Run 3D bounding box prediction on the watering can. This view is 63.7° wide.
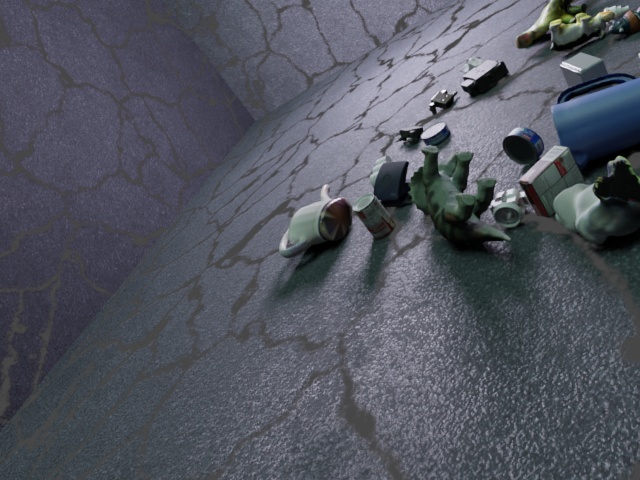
[{"bbox_3d":[0.005,-0.077,1.540,0.223,0.102,0.355,-12,34,44],"label":"watering can"}]

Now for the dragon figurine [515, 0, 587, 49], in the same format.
[{"bbox_3d":[0.757,-0.745,1.722,0.240,0.121,0.418,-23,17,49],"label":"dragon figurine"}]

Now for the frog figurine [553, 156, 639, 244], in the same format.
[{"bbox_3d":[0.467,-0.049,0.869,0.156,0.123,0.140,109,-173,-60],"label":"frog figurine"}]
